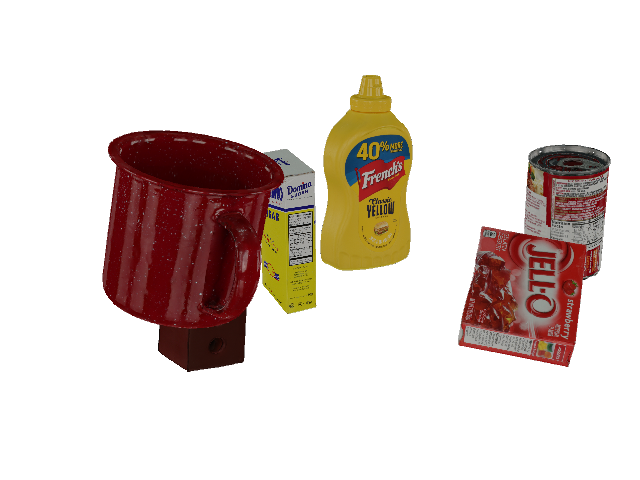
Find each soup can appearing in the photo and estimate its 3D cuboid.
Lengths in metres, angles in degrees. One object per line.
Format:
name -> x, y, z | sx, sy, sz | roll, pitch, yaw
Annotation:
soup can -> 0.211, -0.023, 0.918 | 0.068, 0.102, 0.068 | -2, 24, 1

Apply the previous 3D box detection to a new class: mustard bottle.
mustard bottle -> 0.048, -0.070, 1.074 | 0.096, 0.192, 0.058 | -9, 19, -30

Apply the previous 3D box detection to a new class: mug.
mug -> -0.065, -0.001, 0.563 | 0.093, 0.081, 0.117 | -5, 27, -36

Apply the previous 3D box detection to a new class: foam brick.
foam brick -> -0.092, 0.054, 0.828 | 0.052, 0.078, 0.051 | -6, 15, -34

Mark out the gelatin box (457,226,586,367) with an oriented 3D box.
gelatin box -> 0.136, 0.035, 0.711 | 0.073, 0.089, 0.030 | 11, -40, 11

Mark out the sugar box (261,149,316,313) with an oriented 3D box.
sugar box -> -0.040, -0.012, 1.275 | 0.048, 0.176, 0.093 | -12, 25, -19
